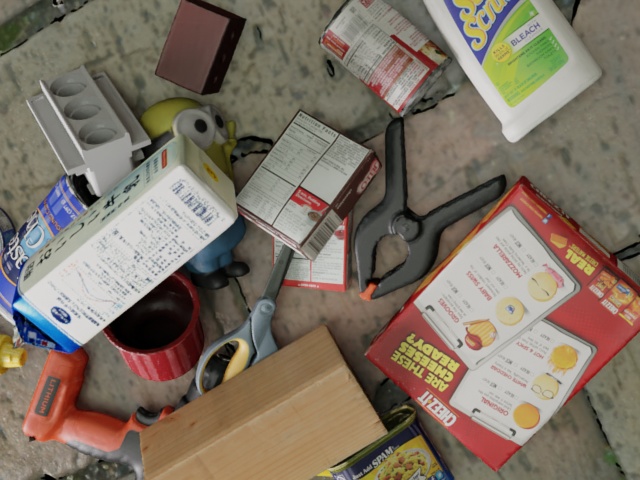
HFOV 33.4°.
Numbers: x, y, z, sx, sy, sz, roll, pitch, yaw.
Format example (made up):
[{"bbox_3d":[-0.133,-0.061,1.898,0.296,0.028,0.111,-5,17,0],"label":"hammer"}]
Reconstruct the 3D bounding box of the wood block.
[{"bbox_3d":[-0.054,0.179,0.990,0.206,0.090,0.091,-30,113,0],"label":"wood block"}]

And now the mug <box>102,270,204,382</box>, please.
[{"bbox_3d":[-0.157,0.073,1.020,0.093,0.081,0.117,-11,60,-3],"label":"mug"}]

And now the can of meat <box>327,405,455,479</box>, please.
[{"bbox_3d":[0.067,0.220,1.013,0.102,0.057,0.084,-33,95,-11],"label":"can of meat"}]

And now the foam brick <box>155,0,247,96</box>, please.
[{"bbox_3d":[-0.111,-0.179,0.991,0.051,0.053,0.078,25,105,6],"label":"foam brick"}]

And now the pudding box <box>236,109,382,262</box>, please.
[{"bbox_3d":[-0.012,-0.051,0.970,0.090,0.039,0.113,33,82,29],"label":"pudding box"}]

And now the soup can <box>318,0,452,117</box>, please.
[{"bbox_3d":[0.057,-0.168,0.949,0.102,0.068,0.068,41,106,3],"label":"soup can"}]

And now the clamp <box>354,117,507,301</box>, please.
[{"bbox_3d":[0.093,-0.016,0.986,0.120,0.039,0.171,24,108,12],"label":"clamp"}]

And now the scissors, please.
[{"bbox_3d":[-0.040,0.078,1.016,0.096,0.016,0.202,35,99,-19],"label":"scissors"}]

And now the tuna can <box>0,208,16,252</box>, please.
[{"bbox_3d":[-0.354,0.001,1.088,0.086,0.033,0.086,2,101,12],"label":"tuna can"}]

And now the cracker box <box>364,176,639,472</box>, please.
[{"bbox_3d":[0.172,0.075,0.969,0.164,0.072,0.214,42,107,3],"label":"cracker box"}]

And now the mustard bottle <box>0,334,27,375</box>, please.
[{"bbox_3d":[-0.395,0.109,1.105,0.192,0.058,0.096,7,100,10],"label":"mustard bottle"}]

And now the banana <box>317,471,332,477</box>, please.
[{"bbox_3d":[-0.051,0.237,1.057,0.198,0.037,0.069,-16,78,11],"label":"banana"}]

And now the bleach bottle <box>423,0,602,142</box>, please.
[{"bbox_3d":[0.131,-0.213,0.929,0.103,0.068,0.251,-38,88,15],"label":"bleach bottle"}]

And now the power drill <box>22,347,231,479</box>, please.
[{"bbox_3d":[-0.190,0.171,1.072,0.188,0.057,0.184,24,97,8],"label":"power drill"}]

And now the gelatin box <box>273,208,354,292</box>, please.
[{"bbox_3d":[-0.007,0.001,1.015,0.073,0.030,0.089,4,104,13],"label":"gelatin box"}]

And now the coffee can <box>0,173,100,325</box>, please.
[{"bbox_3d":[-0.243,0.013,1.030,0.103,0.102,0.140,43,106,2],"label":"coffee can"}]
